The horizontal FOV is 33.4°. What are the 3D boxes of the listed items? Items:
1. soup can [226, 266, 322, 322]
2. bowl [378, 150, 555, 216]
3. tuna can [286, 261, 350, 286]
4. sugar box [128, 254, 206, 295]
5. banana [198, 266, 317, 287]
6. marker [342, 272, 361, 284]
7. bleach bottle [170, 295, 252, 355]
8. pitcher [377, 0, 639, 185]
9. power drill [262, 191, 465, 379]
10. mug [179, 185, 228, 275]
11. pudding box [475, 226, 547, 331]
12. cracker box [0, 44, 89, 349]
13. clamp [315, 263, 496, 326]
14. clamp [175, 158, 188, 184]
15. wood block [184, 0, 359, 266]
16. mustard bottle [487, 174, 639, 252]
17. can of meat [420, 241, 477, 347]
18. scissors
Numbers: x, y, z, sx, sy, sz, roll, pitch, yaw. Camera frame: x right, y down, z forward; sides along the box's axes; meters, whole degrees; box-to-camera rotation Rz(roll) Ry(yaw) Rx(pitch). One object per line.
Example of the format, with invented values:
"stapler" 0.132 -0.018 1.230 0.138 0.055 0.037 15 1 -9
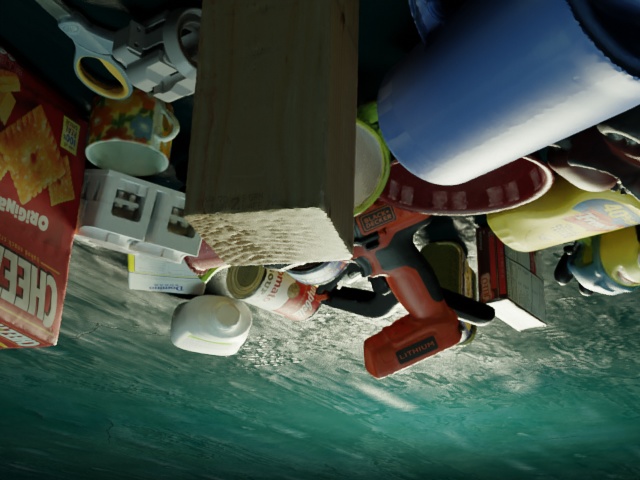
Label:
"soup can" -0.052 0.051 1.254 0.069 0.068 0.102 -17 150 40
"bowl" 0.123 -0.073 0.938 0.162 0.055 0.162 1 162 0
"tuna can" -0.007 0.001 1.104 0.086 0.086 0.033 -8 154 25
"sugar box" -0.170 0.014 1.208 0.093 0.048 0.176 6 161 -8
"banana" -0.050 0.017 1.180 0.197 0.037 0.070 7 120 -44
"marker" 0.060 0.025 1.242 0.020 0.020 0.121 13 156 -24
"bleach bottle" -0.125 0.103 1.320 0.102 0.068 0.251 8 170 -13
"pitcher" 0.133 -0.130 0.732 0.144 0.149 0.243 -7 168 -30
"power drill" 0.050 0.040 1.045 0.184 0.057 0.187 -23 113 -1
"mug" -0.094 -0.026 1.061 0.082 0.093 0.117 -10 119 16
"pudding box" 0.210 0.042 1.174 0.039 0.090 0.113 -13 154 33
"cracker box" -0.266 -0.036 0.868 0.072 0.213 0.164 -5 157 20
"clamp" 0.070 0.029 1.145 0.210 0.036 0.164 -9 115 41
"clamp" -0.041 -0.077 0.977 0.171 0.039 0.120 2 165 -14
"wood block" -0.027 -0.095 0.707 0.090 0.206 0.090 -3 157 14
"mustard bottle" 0.262 -0.038 1.015 0.192 0.058 0.096 -16 150 37
"can of meat" 0.144 0.061 1.215 0.057 0.102 0.084 -3 156 16
"scissors" -0.167 -0.163 0.810 0.096 0.016 0.201 -2 158 6
